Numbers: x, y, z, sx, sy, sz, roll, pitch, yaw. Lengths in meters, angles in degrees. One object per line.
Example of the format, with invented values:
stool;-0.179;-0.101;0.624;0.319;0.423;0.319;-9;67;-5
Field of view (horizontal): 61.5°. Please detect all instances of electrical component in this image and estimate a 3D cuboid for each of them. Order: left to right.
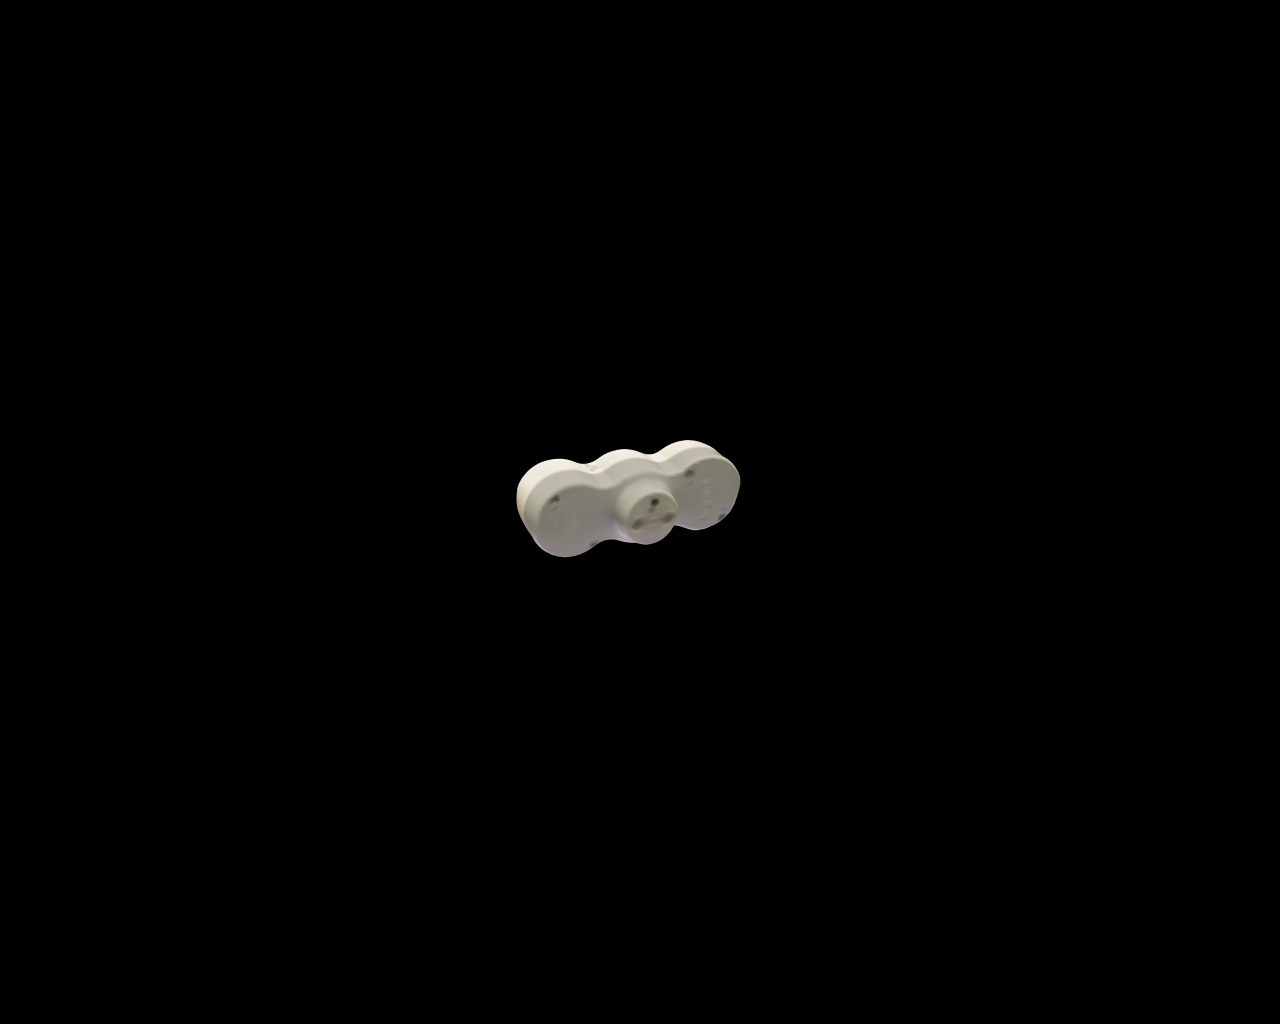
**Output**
electrical component;0.001;-0.003;0.650;0.138;0.052;0.074;-10;28;-20
